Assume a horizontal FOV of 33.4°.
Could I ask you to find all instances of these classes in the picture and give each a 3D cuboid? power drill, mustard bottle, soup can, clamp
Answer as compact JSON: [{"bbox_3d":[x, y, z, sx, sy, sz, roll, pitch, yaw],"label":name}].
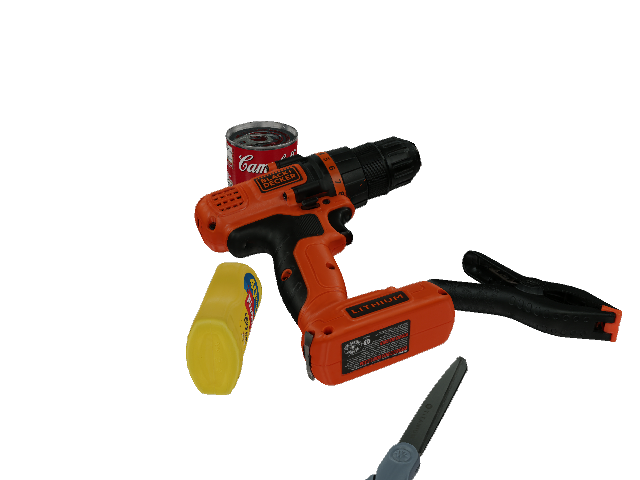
[{"bbox_3d":[0.021,0.006,0.775,0.184,0.057,0.188,-21,47,-14],"label":"power drill"},{"bbox_3d":[-0.101,0.079,1.173,0.058,0.096,0.191,1,27,6],"label":"mustard bottle"},{"bbox_3d":[-0.056,-0.055,1.020,0.068,0.102,0.068,1,26,-1],"label":"soup can"},{"bbox_3d":[0.184,0.049,0.960,0.171,0.039,0.120,16,27,15],"label":"clamp"}]

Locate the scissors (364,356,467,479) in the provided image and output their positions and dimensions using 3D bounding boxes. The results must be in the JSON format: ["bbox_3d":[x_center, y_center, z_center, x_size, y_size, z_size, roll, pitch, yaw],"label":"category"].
[{"bbox_3d":[0.056,0.137,0.596,0.096,0.016,0.201,25,45,37],"label":"scissors"}]
